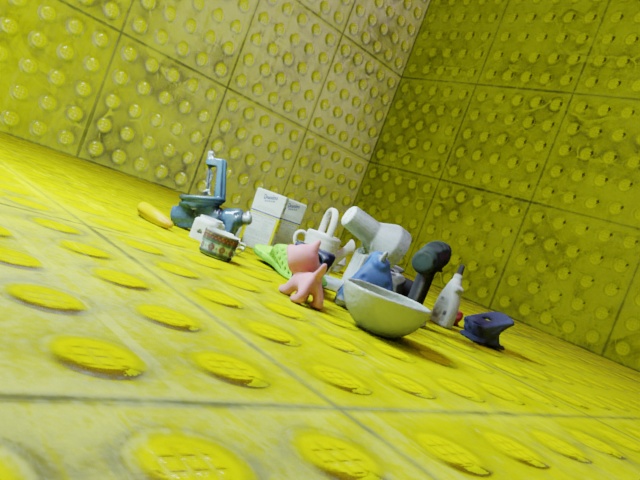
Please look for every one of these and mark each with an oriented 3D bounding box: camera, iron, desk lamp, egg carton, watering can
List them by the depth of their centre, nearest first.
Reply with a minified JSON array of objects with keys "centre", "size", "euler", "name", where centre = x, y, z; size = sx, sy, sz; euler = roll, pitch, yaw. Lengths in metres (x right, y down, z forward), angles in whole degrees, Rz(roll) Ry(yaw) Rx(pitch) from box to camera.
[{"centre":[0.107,0.084,1.253],"size":[0.118,0.141,0.258],"euler":[21,2,-2],"name":"iron"},{"centre":[0.103,0.036,1.434],"size":[0.204,0.213,0.117],"euler":[20,2,-21],"name":"desk lamp"},{"centre":[0.014,0.005,1.604],"size":[0.173,0.194,0.100],"euler":[19,3,-38],"name":"watering can"},{"centre":[0.235,0.133,1.752],"size":[0.137,0.101,0.143],"euler":[20,2,-13],"name":"camera"},{"centre":[0.016,0.058,1.968],"size":[0.150,0.069,0.107],"euler":[20,2,-8],"name":"egg carton"}]

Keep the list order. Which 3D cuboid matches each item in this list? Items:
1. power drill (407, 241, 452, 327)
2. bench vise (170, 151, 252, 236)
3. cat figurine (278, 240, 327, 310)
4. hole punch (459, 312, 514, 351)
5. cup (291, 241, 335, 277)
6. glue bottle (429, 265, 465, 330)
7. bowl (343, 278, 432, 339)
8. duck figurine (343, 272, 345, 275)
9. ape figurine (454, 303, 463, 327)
[{"centre":[0.249,0.097,1.364],"size":[0.075,0.208,0.230],"euler":[21,2,19],"name":"power drill"},{"centre":[-0.269,-0.112,1.516],"size":[0.208,0.220,0.121],"euler":[20,2,-10],"name":"bench vise"},{"centre":[-0.025,0.054,1.066],"size":[0.067,0.118,0.127],"euler":[19,3,-29],"name":"cat figurine"},{"centre":[0.430,0.223,1.476],"size":[0.101,0.091,0.108],"euler":[20,2,-19],"name":"hole punch"},{"centre":[-0.018,0.063,1.207],"size":[0.092,0.095,0.117],"euler":[20,3,-25],"name":"cup"},{"centre":[0.352,0.148,1.533],"size":[0.037,0.173,0.078],"euler":[20,3,-25],"name":"glue bottle"},{"centre":[0.110,0.130,1.024],"size":[0.167,0.075,0.167],"euler":[21,2,-1],"name":"bowl"},{"centre":[0.123,0.097,1.785],"size":[0.078,0.086,0.104],"euler":[19,3,-36],"name":"duck figurine"},{"centre":[0.382,0.197,1.669],"size":[0.076,0.092,0.077],"euler":[20,2,-23],"name":"ape figurine"}]
